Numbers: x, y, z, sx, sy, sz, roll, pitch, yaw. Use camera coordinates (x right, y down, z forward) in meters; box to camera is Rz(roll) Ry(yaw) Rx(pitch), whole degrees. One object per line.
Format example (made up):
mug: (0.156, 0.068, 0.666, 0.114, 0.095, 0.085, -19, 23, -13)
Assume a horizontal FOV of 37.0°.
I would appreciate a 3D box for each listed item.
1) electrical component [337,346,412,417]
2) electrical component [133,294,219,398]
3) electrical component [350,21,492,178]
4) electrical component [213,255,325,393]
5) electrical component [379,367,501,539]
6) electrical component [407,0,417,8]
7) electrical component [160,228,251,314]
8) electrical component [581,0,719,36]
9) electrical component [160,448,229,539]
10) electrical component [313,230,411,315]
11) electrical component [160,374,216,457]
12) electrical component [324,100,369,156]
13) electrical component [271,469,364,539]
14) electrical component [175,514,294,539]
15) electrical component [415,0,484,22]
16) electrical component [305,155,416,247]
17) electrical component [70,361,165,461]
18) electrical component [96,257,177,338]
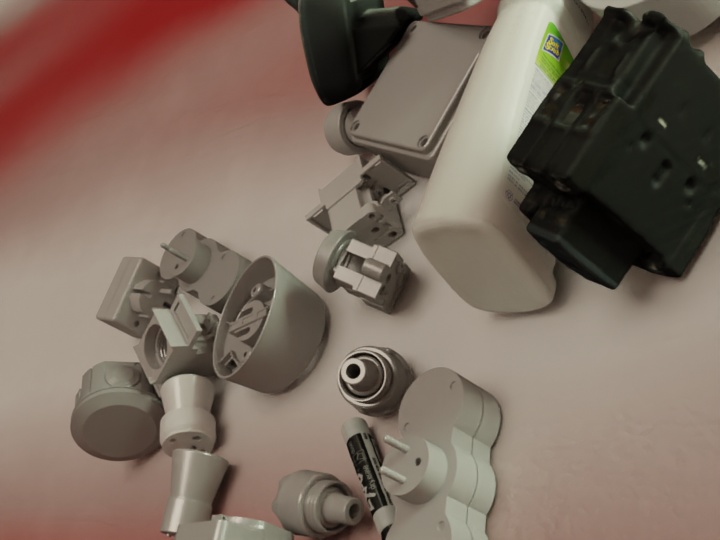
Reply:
electrical component: (0.005, 0.071, 0.710, 0.048, 0.062, 0.048, -4, 76, 17)
electrical component: (-0.145, 0.063, 0.889, 0.081, 0.064, 0.042, -56, 49, 31)
electrical component: (0.061, -0.126, 0.805, 0.109, 0.056, 0.108, 23, 82, 54)
electrical component: (-0.076, 0.044, 0.830, 0.099, 0.064, 0.099, -30, 44, 33)
electrical component: (0.038, 0.120, 0.629, 0.052, 0.074, 0.138, -21, 49, 40)
electrical component: (0.078, -0.294, 0.915, 0.109, 0.056, 0.108, -20, 49, 40)
electrical component: (-0.140, -0.004, 0.935, 0.138, 0.074, 0.052, 25, 83, 54)
electrical component: (0.200, -0.195, 0.691, 0.108, 0.060, 0.108, -30, 43, 33)
electrical component: (-0.128, 0.172, 0.815, 0.044, 0.044, 0.065, -11, 60, 45)
electrical component: (0.000, 0.000, 0.772, 0.055, 0.066, 0.048, 23, 80, 21)
electrical component: (-0.138, 0.118, 0.864, 0.045, 0.045, 0.055, -36, 41, 27)
electrical component: (0.003, -0.117, 0.878, 0.055, 0.045, 0.045, -2, 62, 50)
electrical component: (-0.024, 0.154, 0.703, 0.062, 0.043, 0.043, -4, 61, 47)
electrical component: (-0.074, 0.194, 0.691, 0.050, 0.089, 0.055, -18, 51, 41)
electrical component: (0.091, -0.230, 0.764, 0.109, 0.056, 0.109, -31, 12, -5)
electrical component: (0.002, -0.045, 0.827, 0.081, 0.042, 0.063, -38, 41, 26)
electrical component: (-0.203, 0.119, 0.912, 0.080, 0.080, 0.051, -42, 32, 20)
electrical component: (-0.198, 0.027, 1.002, 0.077, 0.047, 0.065, 3, 66, 51)
